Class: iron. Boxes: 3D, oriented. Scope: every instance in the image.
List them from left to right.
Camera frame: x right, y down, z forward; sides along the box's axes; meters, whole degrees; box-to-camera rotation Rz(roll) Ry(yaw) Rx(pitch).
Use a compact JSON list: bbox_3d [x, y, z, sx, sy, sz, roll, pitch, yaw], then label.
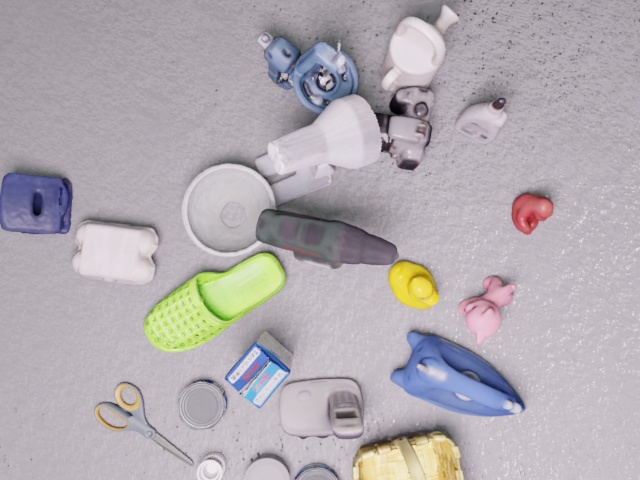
[{"bbox_3d":[0.261,0.255,0.992,0.258,0.141,0.119,23,85,0],"label":"iron"}]

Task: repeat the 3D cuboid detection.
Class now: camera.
[{"bbox_3d":[0.132,-0.212,1.047,0.137,0.101,0.143,9,85,-1],"label":"camera"}]

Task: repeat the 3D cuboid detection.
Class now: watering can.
[{"bbox_3d":[0.173,-0.340,1.012,0.101,0.194,0.173,21,85,0],"label":"watering can"}]

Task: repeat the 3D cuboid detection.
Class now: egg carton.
[{"bbox_3d":[-0.366,0.023,1.027,0.150,0.069,0.107,6,85,-1],"label":"egg carton"}]

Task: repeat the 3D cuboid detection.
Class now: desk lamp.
[{"bbox_3d":[-0.008,-0.148,0.980,0.203,0.213,0.118,-24,86,-3],"label":"desk lamp"}]

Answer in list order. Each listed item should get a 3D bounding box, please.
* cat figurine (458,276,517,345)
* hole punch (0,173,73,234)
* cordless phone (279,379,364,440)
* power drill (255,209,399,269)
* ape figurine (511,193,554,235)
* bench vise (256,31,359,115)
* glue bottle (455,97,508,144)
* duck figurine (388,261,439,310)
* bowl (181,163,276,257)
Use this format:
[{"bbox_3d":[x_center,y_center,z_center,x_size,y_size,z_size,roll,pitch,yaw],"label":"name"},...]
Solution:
[{"bbox_3d":[0.300,0.123,1.016,0.067,0.117,0.128,45,85,2],"label":"cat figurine"},{"bbox_3d":[-0.503,-0.065,1.019,0.101,0.091,0.109,1,85,-2],"label":"hole punch"},{"bbox_3d":[0.004,0.293,0.959,0.147,0.185,0.094,-6,85,-2],"label":"cordless phone"},{"bbox_3d":[0.009,0.003,0.971,0.229,0.208,0.076,13,85,-1],"label":"power drill"},{"bbox_3d":[0.394,-0.053,1.046,0.078,0.092,0.076,-22,86,-3],"label":"ape figurine"},{"bbox_3d":[-0.024,-0.292,0.989,0.207,0.219,0.121,17,85,0],"label":"bench vise"},{"bbox_3d":[0.297,-0.219,1.016,0.078,0.173,0.037,29,85,1],"label":"glue bottle"},{"bbox_3d":[0.173,0.082,1.031,0.104,0.086,0.077,43,85,2],"label":"duck figurine"},{"bbox_3d":[-0.160,-0.051,1.037,0.167,0.074,0.167,0,85,-2],"label":"bowl"}]
